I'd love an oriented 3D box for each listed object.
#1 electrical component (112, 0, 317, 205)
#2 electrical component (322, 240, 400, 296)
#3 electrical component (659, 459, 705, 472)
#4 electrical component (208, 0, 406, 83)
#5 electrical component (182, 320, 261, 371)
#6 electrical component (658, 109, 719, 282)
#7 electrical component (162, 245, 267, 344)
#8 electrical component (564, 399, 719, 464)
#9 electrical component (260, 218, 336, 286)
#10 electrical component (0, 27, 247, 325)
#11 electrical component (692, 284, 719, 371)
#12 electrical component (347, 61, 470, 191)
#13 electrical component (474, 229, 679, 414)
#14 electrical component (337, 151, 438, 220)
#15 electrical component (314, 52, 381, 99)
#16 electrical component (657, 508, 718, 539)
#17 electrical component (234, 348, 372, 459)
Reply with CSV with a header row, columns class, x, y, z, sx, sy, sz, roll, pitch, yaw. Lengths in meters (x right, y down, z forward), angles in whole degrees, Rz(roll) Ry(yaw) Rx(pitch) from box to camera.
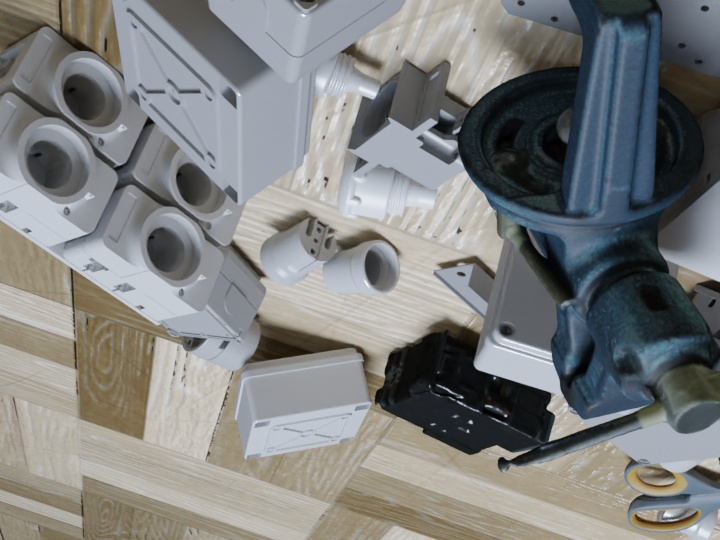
class,x,y,z,sx,sy,sz,roll,pitch,yaw
electrical component,-0.080,-0.109,0.586,0.109,0.056,0.108,44,156,17
electrical component,0.000,0.000,0.793,0.046,0.040,0.040,-8,142,46
electrical component,0.271,0.138,0.881,0.040,0.040,0.078,19,150,-3
electrical component,-0.018,-0.142,0.511,0.062,0.096,0.061,44,153,12
electrical component,-0.120,0.056,0.938,0.047,0.055,0.055,33,148,-31
electrical component,0.246,-0.028,0.589,0.150,0.061,0.089,22,151,-7
electrical component,-0.133,0.015,0.874,0.096,0.061,0.061,3,146,36
electrical component,0.231,0.097,0.815,0.109,0.056,0.109,36,146,-30
electrical component,-0.045,-0.014,0.793,0.040,0.040,0.046,33,141,-26
electrical component,-0.167,-0.059,0.714,0.060,0.105,0.186,-13,139,42
electrical component,0.283,0.083,0.664,0.105,0.060,0.186,33,-179,-25
electrical component,0.034,-0.081,0.633,0.064,0.042,0.081,29,149,-22
electrical component,0.139,0.023,0.686,0.109,0.108,0.056,17,154,1
electrical component,0.018,-0.053,0.688,0.062,0.048,0.048,11,151,-2
electrical component,-0.018,-0.114,0.614,0.061,0.035,0.035,20,151,-11
electrical component,0.311,0.233,1.023,0.046,0.040,0.040,21,151,6
electrical component,-0.054,0.122,0.968,0.109,0.056,0.108,-8,154,-15
